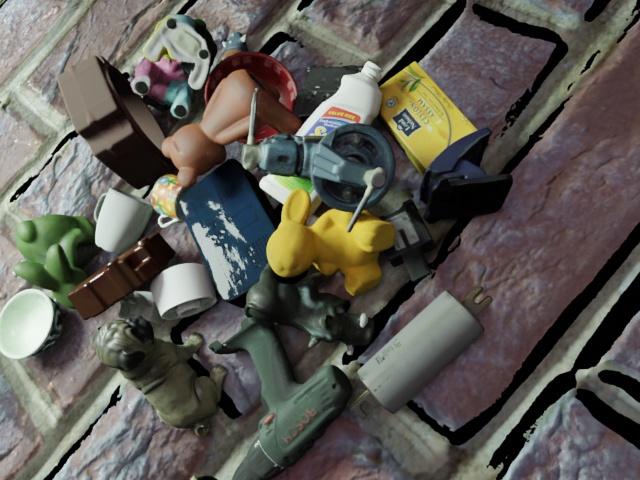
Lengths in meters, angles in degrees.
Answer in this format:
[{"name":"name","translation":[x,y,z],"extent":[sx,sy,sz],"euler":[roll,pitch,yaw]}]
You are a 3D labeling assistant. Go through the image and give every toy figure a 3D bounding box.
[{"name":"toy figure","translation":[-0.167,-0.315,1.002],"extent":[0.064,0.057,0.154],"euler":[11,71,9]}]

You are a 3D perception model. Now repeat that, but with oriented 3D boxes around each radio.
[{"name":"radio","translation":[-0.131,-0.008,0.879],"extent":[0.131,0.073,0.230],"euler":[-34,63,6]}]

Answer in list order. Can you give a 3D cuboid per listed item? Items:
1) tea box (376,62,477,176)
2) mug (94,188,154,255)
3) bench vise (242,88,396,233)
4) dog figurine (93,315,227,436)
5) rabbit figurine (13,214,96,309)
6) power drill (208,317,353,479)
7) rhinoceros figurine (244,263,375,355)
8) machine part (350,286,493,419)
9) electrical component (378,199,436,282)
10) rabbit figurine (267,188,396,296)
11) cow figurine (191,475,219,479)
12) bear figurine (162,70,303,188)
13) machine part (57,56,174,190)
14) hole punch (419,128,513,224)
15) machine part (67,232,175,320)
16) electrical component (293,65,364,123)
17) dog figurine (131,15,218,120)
[{"name":"tea box","translation":[0.161,-0.182,0.839],"extent":[0.098,0.068,0.170],"euler":[-36,66,4]},{"name":"mug","translation":[-0.365,-0.034,0.963],"extent":[0.110,0.080,0.107],"euler":[22,89,18]},{"name":"bench vise","translation":[0.013,-0.101,0.708],"extent":[0.223,0.241,0.128],"euler":[15,100,-19]},{"name":"dog figurine","translation":[-0.235,0.202,0.777],"extent":[0.121,0.190,0.172],"euler":[-44,66,1]},{"name":"rabbit figurine","translation":[-0.447,0.041,0.941],"extent":[0.121,0.159,0.170],"euler":[-32,80,-4]},{"name":"power drill","translation":[-0.082,0.223,0.778],"extent":[0.232,0.086,0.207],"euler":[-39,60,11]},{"name":"rhinoceros figurine","translation":[-0.013,0.100,0.770],"extent":[0.190,0.112,0.073],"euler":[20,111,-12]},{"name":"machine part","translation":[0.136,0.151,0.729],"extent":[0.243,0.079,0.079],"euler":[-42,64,2]},{"name":"electrical component","translation":[0.132,0.007,0.795],"extent":[0.075,0.047,0.119],"euler":[-29,66,9]},{"name":"rabbit figurine","translation":[-0.002,-0.002,0.770],"extent":[0.173,0.121,0.162],"euler":[-14,51,-30]},{"name":"cow figurine","translation":[-0.111,0.384,0.720],"extent":[0.168,0.068,0.098],"euler":[23,113,21]},{"name":"bear figurine","translation":[-0.147,-0.167,0.856],"extent":[0.196,0.132,0.120],"euler":[-48,56,15]},{"name":"machine part","translation":[-0.351,-0.206,0.947],"extent":[0.087,0.201,0.201],"euler":[-31,65,4]},{"name":"hole punch","translation":[0.198,-0.089,0.764],"extent":[0.116,0.142,0.092],"euler":[-10,70,1]},{"name":"machine part","translation":[-0.321,0.054,0.873],"extent":[0.179,0.179,0.056],"euler":[-34,102,6]},{"name":"electrical component","translation":[0.019,-0.227,0.909],"extent":[0.115,0.058,0.134],"euler":[4,73,22]},{"name":"dog figurine","translation":[-0.258,-0.307,0.949],"extent":[0.191,0.108,0.219],"euler":[-59,23,17]}]
